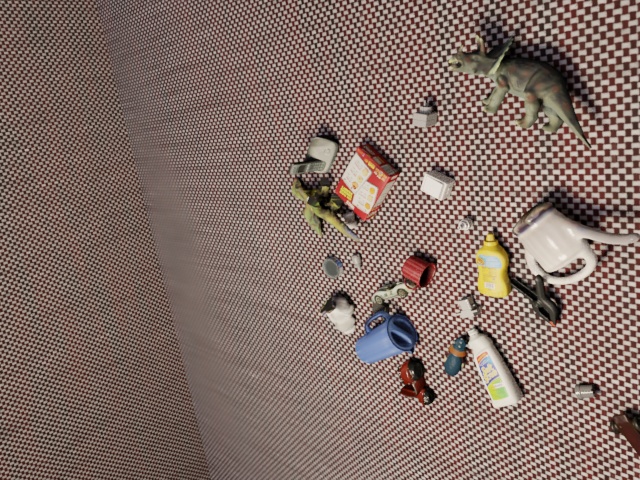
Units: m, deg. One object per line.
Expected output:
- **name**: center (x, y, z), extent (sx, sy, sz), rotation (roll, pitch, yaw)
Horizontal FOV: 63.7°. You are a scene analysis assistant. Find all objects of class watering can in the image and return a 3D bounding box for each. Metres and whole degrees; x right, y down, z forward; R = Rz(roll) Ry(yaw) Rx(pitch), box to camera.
- **watering can**: center (0.639, -0.007, 1.343), extent (0.226, 0.105, 0.341), rotation (53, 153, 13)

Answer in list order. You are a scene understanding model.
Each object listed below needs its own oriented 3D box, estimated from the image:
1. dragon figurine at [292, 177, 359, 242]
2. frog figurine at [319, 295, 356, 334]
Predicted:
- **dragon figurine**: center (0.006, -0.099, 1.971), extent (0.416, 0.123, 0.238), rotation (55, 161, 21)
- **frog figurine**: center (0.091, 0.298, 2.062), extent (0.158, 0.126, 0.135), rotation (35, 130, -18)
